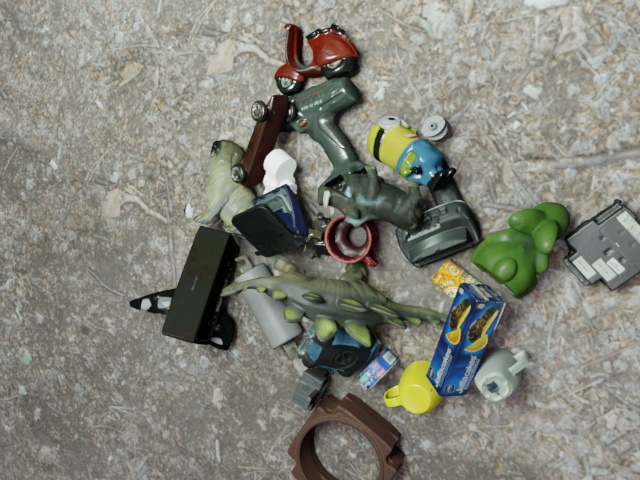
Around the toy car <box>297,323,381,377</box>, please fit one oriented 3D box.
[{"bbox_3d":[0.029,0.197,1.059,0.161,0.103,0.109,13,120,-24],"label":"toy car"}]

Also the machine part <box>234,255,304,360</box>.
[{"bbox_3d":[-0.107,0.138,1.127,0.079,0.079,0.243,-34,81,21],"label":"machine part"}]

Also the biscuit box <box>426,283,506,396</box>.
[{"bbox_3d":[0.249,0.176,0.934,0.059,0.063,0.202,5,114,-19],"label":"biscuit box"}]

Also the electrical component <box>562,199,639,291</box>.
[{"bbox_3d":[0.477,0.015,0.892,0.134,0.058,0.115,-41,78,20],"label":"electrical component"}]

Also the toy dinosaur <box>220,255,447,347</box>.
[{"bbox_3d":[0.054,0.119,0.997,0.471,0.199,0.105,5,111,-11],"label":"toy dinosaur"}]

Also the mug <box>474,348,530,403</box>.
[{"bbox_3d":[0.323,0.239,0.947,0.109,0.107,0.081,-36,83,23],"label":"mug"}]

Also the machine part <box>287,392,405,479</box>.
[{"bbox_3d":[0.050,0.432,1.086,0.202,0.087,0.201,36,106,14],"label":"machine part"}]

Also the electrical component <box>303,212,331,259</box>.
[{"bbox_3d":[-0.002,-0.003,1.064,0.045,0.102,0.078,2,73,15],"label":"electrical component"}]

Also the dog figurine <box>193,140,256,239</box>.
[{"bbox_3d":[-0.165,-0.104,1.125,0.172,0.121,0.190,19,83,-15],"label":"dog figurine"}]

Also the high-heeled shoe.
[{"bbox_3d":[-0.310,0.183,1.208,0.249,0.086,0.145,-8,93,18],"label":"high-heeled shoe"}]

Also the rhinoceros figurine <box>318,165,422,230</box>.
[{"bbox_3d":[0.091,-0.070,0.963,0.190,0.073,0.112,15,85,13],"label":"rhinoceros figurine"}]

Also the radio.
[{"bbox_3d":[-0.239,0.098,1.105,0.073,0.131,0.229,15,75,7],"label":"radio"}]

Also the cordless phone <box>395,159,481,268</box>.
[{"bbox_3d":[0.200,-0.054,0.996,0.147,0.088,0.184,-24,74,24],"label":"cordless phone"}]

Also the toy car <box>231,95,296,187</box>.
[{"bbox_3d":[-0.113,-0.191,1.038,0.053,0.089,0.202,44,128,31],"label":"toy car"}]

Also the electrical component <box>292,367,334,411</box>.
[{"bbox_3d":[-0.021,0.302,1.084,0.048,0.119,0.074,25,106,18],"label":"electrical component"}]

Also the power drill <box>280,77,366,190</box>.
[{"bbox_3d":[-0.005,-0.195,1.058,0.232,0.086,0.207,-27,78,31],"label":"power drill"}]

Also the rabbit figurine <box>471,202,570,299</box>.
[{"bbox_3d":[0.347,-0.003,0.907,0.121,0.159,0.170,42,93,23],"label":"rabbit figurine"}]

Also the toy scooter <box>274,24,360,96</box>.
[{"bbox_3d":[-0.014,-0.367,1.046,0.184,0.075,0.135,-10,90,27],"label":"toy scooter"}]

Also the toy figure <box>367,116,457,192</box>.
[{"bbox_3d":[0.158,-0.153,0.973,0.089,0.082,0.180,-47,63,13],"label":"toy figure"}]

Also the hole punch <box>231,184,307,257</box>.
[{"bbox_3d":[-0.088,-0.036,1.035,0.142,0.092,0.115,-20,117,39],"label":"hole punch"}]
